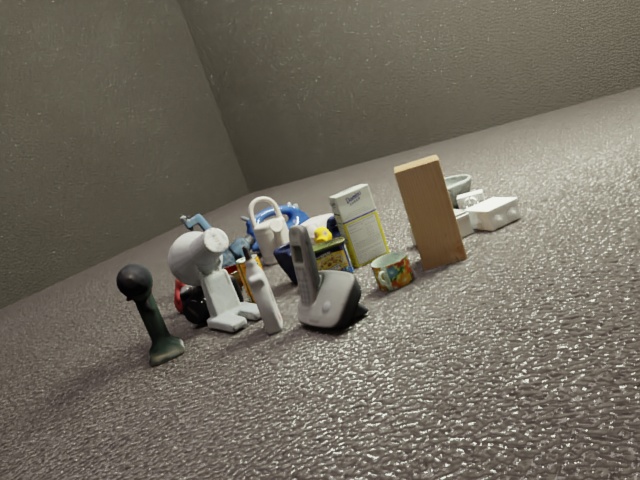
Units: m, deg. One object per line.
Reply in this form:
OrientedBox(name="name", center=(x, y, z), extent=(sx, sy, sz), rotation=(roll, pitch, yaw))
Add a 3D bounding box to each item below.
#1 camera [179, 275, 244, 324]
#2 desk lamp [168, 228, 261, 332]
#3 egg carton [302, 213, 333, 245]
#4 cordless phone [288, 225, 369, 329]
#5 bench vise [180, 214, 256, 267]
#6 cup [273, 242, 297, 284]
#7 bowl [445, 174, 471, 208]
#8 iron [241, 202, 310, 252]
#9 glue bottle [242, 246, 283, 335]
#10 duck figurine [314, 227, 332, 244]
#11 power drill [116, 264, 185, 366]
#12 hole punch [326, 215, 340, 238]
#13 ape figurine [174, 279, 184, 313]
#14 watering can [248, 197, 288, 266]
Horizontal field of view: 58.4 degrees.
OrientedBox(name="camera", center=(-0.275, 0.135, 1.338), extent=(0.142, 0.101, 0.137), rotation=(-14, 13, 25))
OrientedBox(name="desk lamp", center=(-0.226, 0.077, 1.243), extent=(0.118, 0.214, 0.202), rotation=(-28, 14, -34))
OrientedBox(name="egg carton", center=(-0.009, -0.028, 1.736), extent=(0.107, 0.069, 0.151), rotation=(-11, 14, 34))
OrientedBox(name="cordless phone", center=(-0.001, 0.062, 1.020), extent=(0.094, 0.185, 0.147), rotation=(-27, 14, -33))
OrientedBox(name="bench vise", center=(-0.301, 0.013, 1.647), extent=(0.208, 0.220, 0.121), rotation=(-27, 14, -33))
OrientedBox(name="cup", center=(-0.054, 0.057, 1.355), extent=(0.091, 0.095, 0.117), rotation=(-19, 12, 1))
OrientedBox(name="bowl", center=(0.343, -0.122, 1.585), extent=(0.167, 0.075, 0.167), rotation=(-18, 12, 4))
OrientedBox(name="iron", center=(-0.131, -0.051, 1.861), extent=(0.259, 0.141, 0.118), rotation=(-24, 13, -23))
OrientedBox(name="glue bottle", center=(-0.116, 0.092, 1.099), extent=(0.037, 0.173, 0.078), rotation=(-20, 12, -5))
OrientedBox(name="duck figurine", center=(0.014, 0.005, 1.505), extent=(0.077, 0.086, 0.104), rotation=(-16, 12, 14))
OrientedBox(name="power drill", center=(-0.348, 0.141, 1.160), extent=(0.076, 0.208, 0.229), rotation=(-23, 12, -16))
OrientedBox(name="hole punch", center=(0.068, -0.045, 1.634), extent=(0.109, 0.091, 0.101), rotation=(-21, 12, -8))
OrientedBox(name="ape figurine", center=(-0.344, 0.136, 1.467), extent=(0.076, 0.092, 0.078), rotation=(-13, 13, 28))
OrientedBox(name="watering can", center=(-0.141, -0.033, 1.663), extent=(0.101, 0.194, 0.172), rotation=(-29, 15, -38))
